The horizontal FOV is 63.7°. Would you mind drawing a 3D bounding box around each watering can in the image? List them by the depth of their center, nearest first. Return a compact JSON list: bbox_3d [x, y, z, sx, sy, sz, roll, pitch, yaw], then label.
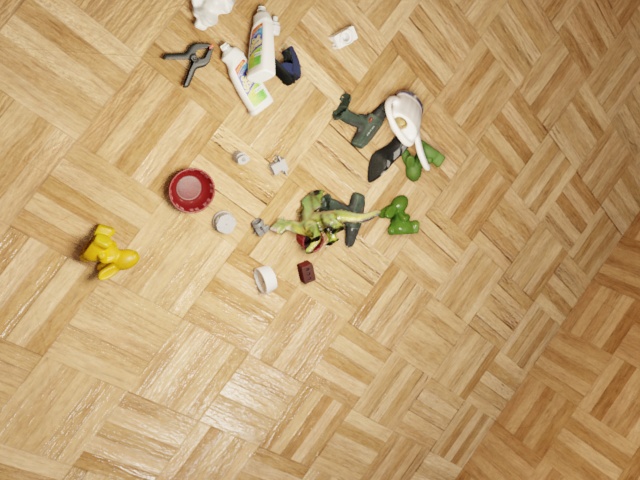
[{"bbox_3d":[0.364,-0.455,2.072,0.103,0.229,0.342,-14,-47,39],"label":"watering can"}]

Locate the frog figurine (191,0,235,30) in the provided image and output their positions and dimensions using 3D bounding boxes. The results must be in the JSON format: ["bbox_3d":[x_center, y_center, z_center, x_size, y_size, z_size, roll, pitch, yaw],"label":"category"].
[{"bbox_3d":[-0.352,-0.761,1.667,0.138,0.125,0.156,-5,-35,-35],"label":"frog figurine"}]

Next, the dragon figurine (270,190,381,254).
[{"bbox_3d":[0.006,-0.099,1.964,0.410,0.248,0.120,-24,-31,2],"label":"dragon figurine"}]
